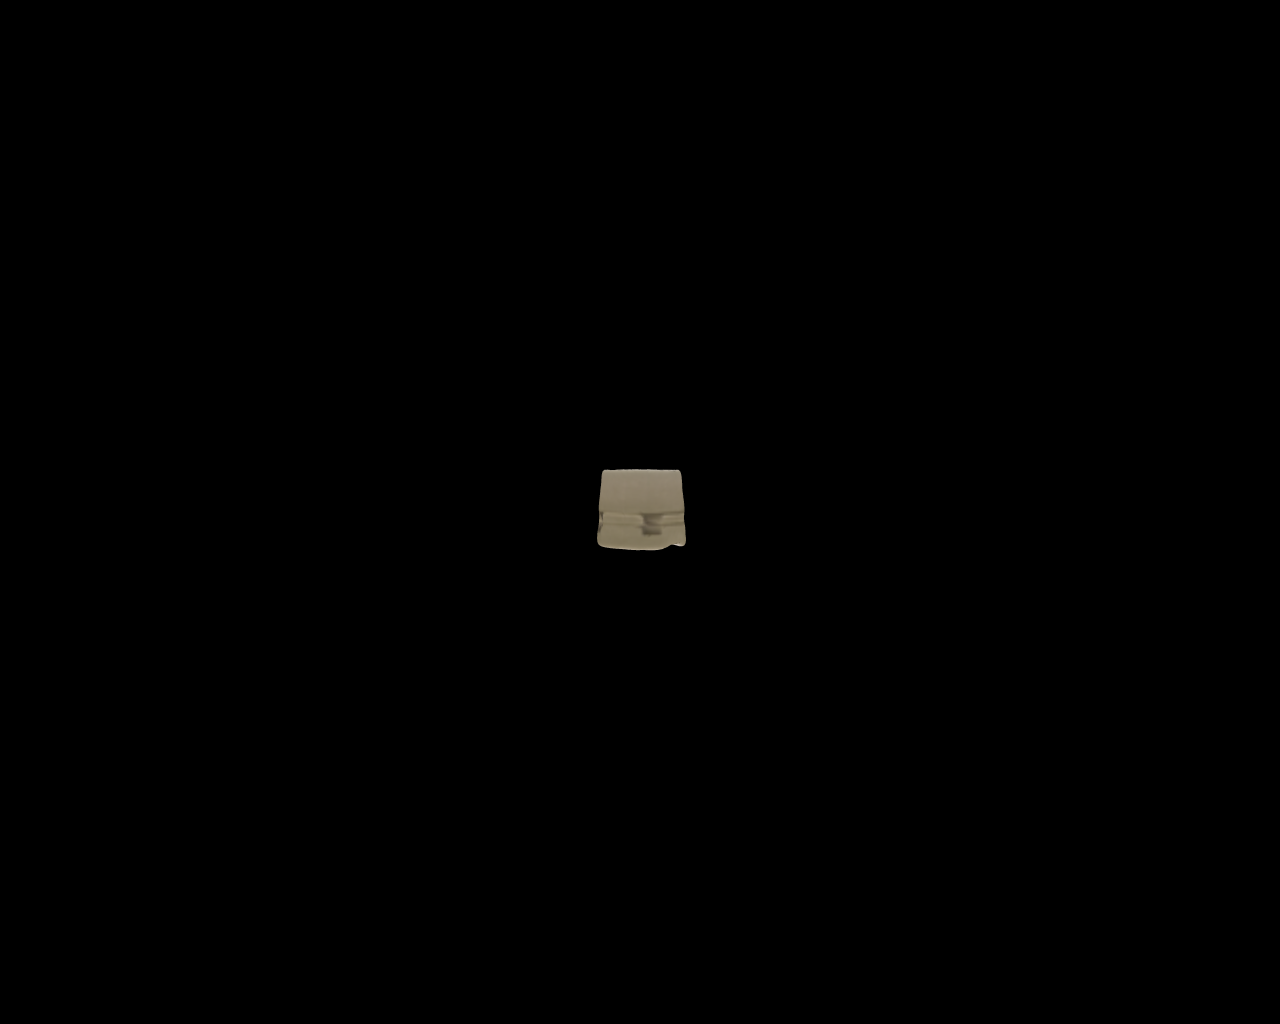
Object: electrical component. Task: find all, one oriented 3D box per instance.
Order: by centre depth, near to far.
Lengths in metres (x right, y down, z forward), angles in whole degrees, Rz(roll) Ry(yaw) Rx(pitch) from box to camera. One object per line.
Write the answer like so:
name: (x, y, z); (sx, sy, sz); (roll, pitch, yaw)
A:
electrical component: (0.001, -0.003, 0.650); (0.055, 0.047, 0.055); (0, 2, 0)
